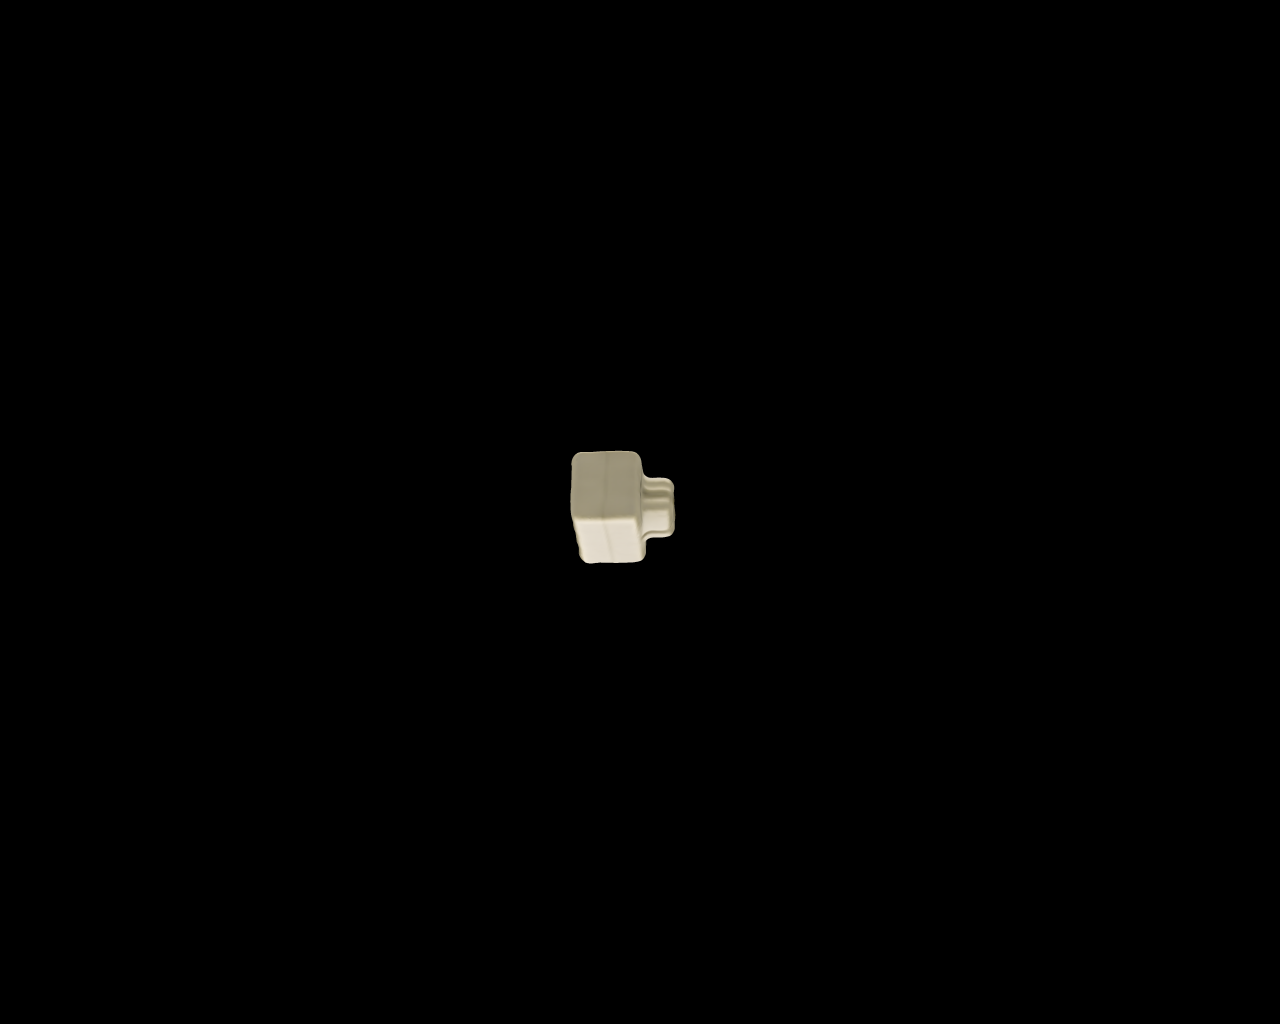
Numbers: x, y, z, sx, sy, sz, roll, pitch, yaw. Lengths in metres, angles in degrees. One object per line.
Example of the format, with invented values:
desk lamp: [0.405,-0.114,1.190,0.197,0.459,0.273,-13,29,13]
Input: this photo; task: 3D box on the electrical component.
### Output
electrical component: [0.001,-0.003,0.650,0.077,0.047,0.065,-2,-27,3]
